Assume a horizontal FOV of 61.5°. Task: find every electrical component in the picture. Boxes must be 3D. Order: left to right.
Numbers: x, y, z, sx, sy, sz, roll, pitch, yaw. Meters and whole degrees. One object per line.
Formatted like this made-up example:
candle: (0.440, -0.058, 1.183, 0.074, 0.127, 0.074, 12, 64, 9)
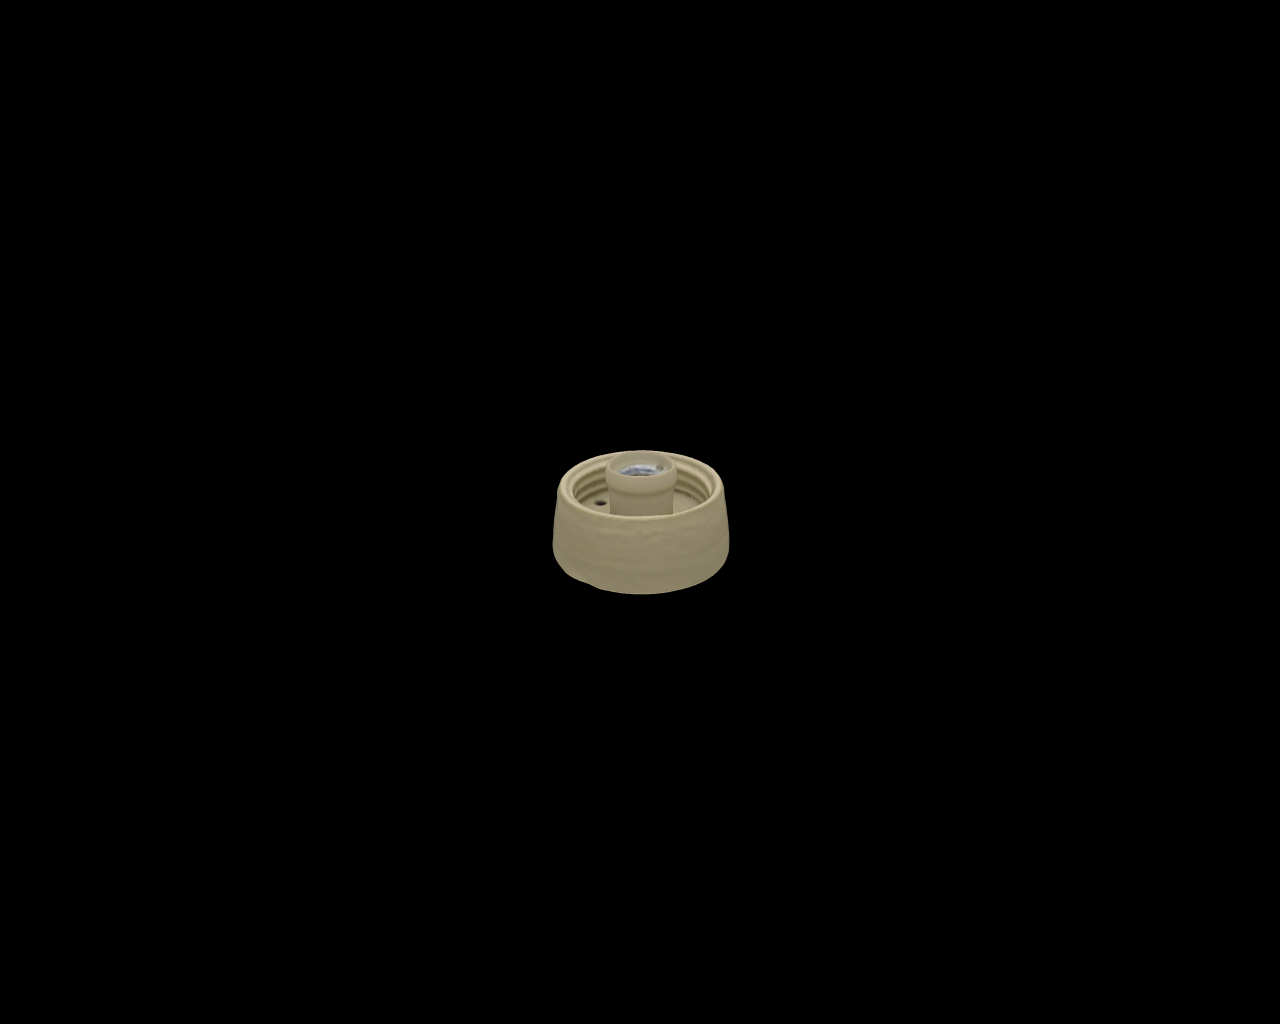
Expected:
electrical component: (0.001, -0.003, 0.650, 0.108, 0.060, 0.108, 0, 27, 0)
